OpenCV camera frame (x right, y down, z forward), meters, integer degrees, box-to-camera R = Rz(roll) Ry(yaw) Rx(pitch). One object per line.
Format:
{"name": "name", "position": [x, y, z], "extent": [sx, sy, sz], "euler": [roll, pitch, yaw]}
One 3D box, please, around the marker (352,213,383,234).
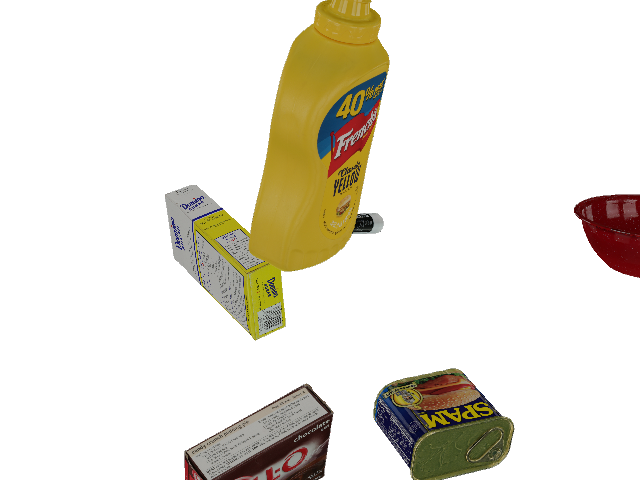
{"name": "marker", "position": [0.012, -0.014, 0.940], "extent": [0.020, 0.020, 0.120], "euler": [0, 2, 41]}

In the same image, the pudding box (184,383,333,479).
{"name": "pudding box", "position": [-0.047, 0.168, 0.799], "extent": [0.113, 0.090, 0.039], "euler": [-28, 56, -28]}

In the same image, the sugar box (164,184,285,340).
{"name": "sugar box", "position": [-0.102, 0.020, 1.137], "extent": [0.048, 0.093, 0.176], "euler": [-22, 42, -24]}

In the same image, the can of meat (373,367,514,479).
{"name": "can of meat", "position": [0.109, 0.165, 0.968], "extent": [0.102, 0.057, 0.084], "euler": [-8, 31, -23]}

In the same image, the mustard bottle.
{"name": "mustard bottle", "position": [0.004, -0.078, 0.694], "extent": [0.058, 0.192, 0.096], "euler": [28, 36, 23]}

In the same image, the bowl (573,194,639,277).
{"name": "bowl", "position": [0.331, -0.001, 1.055], "extent": [0.162, 0.055, 0.162], "euler": [1, 17, 0]}
